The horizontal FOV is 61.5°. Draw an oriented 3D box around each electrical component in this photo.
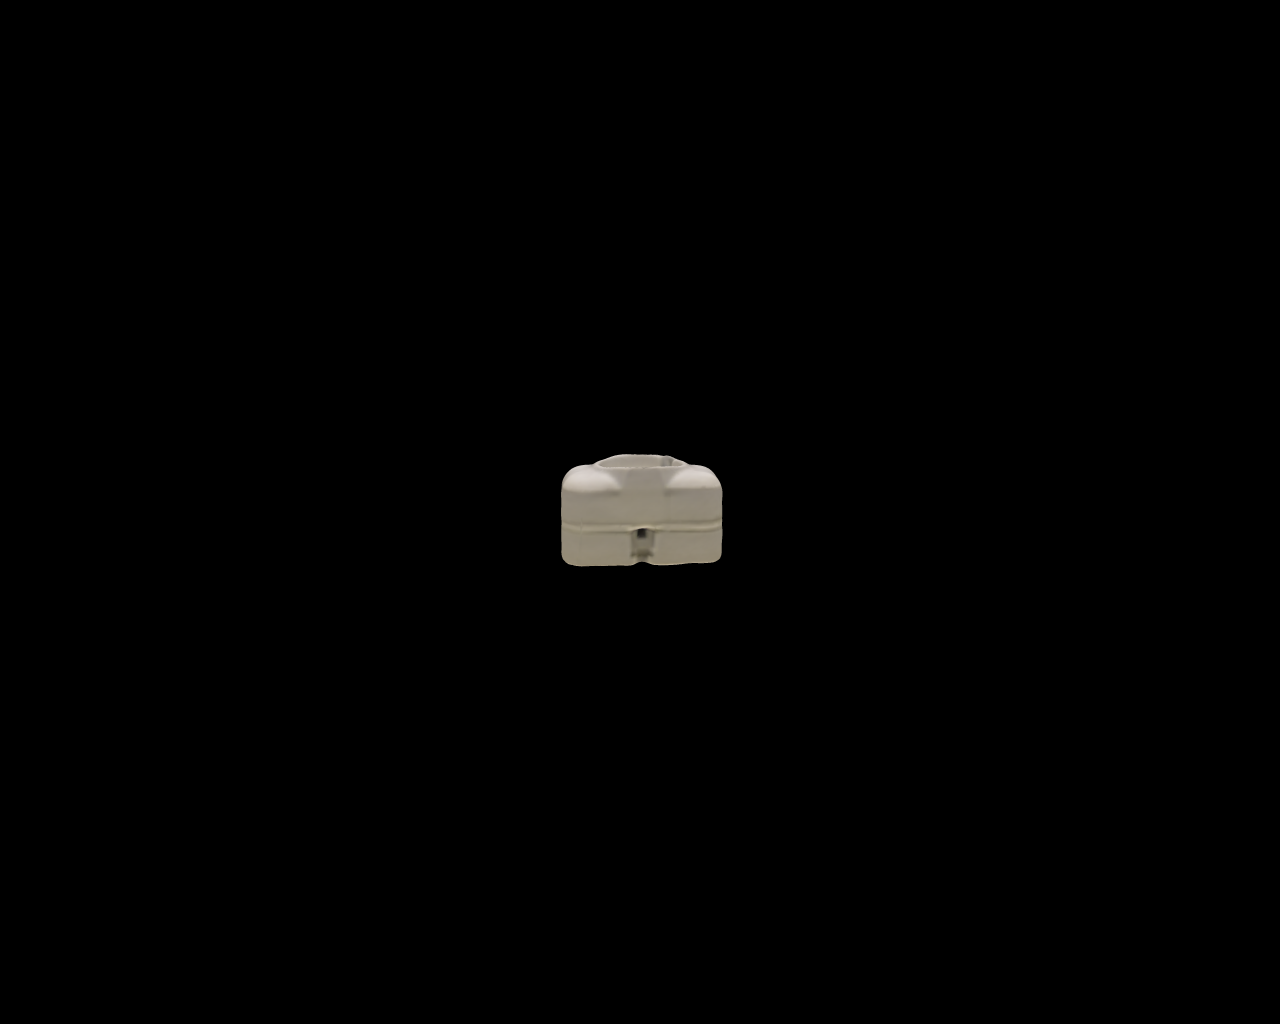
[{"bbox_3d":[0.001,-0.003,0.650,0.095,0.059,0.054,0,12,-2],"label":"electrical component"}]
